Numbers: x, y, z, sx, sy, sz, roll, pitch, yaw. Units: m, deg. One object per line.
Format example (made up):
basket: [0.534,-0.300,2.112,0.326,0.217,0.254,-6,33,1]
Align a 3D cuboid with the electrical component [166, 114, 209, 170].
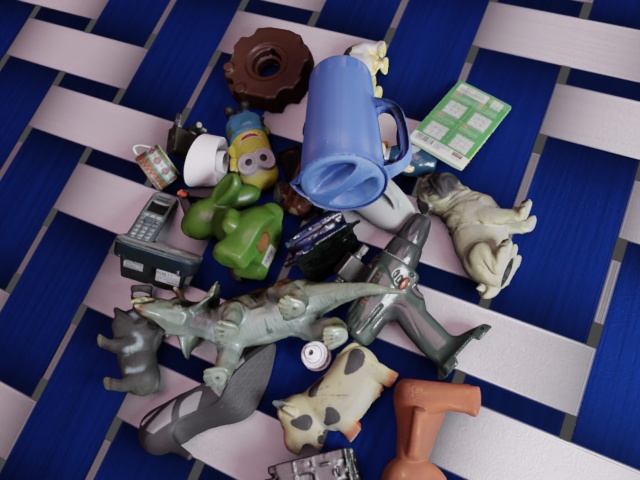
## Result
electrical component: [-0.251,-0.185,1.033,0.045,0.078,0.102,-11,62,33]

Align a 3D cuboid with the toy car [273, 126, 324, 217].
toy car: [-0.010,-0.135,0.937,0.089,0.053,0.202,18,74,14]

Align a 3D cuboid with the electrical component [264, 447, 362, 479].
electrical component: [-0.012,0.343,0.779,0.134,0.114,0.058,-17,65,5]

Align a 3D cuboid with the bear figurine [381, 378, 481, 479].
bear figurine: [0.154,0.298,0.760,0.132,0.120,0.196,3,74,8]

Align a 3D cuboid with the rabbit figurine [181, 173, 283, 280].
rabbit figurine: [-0.158,-0.031,0.900,0.170,0.121,0.159,19,84,23]

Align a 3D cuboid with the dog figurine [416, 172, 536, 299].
dog figurine: [0.229,-0.013,0.873,0.191,0.121,0.172,20,72,31]

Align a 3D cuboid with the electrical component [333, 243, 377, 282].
electrical component: [0.059,0.054,0.895,0.094,0.063,0.021,-51,27,-1]

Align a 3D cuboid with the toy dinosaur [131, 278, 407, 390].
toy dinosaur: [-0.080,0.115,0.855,0.405,0.192,0.131,-11,111,-6]

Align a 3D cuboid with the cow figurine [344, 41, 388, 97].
cow figurine: [0.066,-0.290,1.003,0.098,0.068,0.167,10,70,20]

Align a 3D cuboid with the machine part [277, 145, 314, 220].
machine part: [-0.033,-0.109,0.979,0.084,0.039,0.139,-32,70,7]

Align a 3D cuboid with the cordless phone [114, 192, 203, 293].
cordless phone: [-0.272,-0.008,0.972,0.147,0.088,0.184,17,44,-4]

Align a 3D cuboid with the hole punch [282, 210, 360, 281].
hole punch: [-0.002,-0.003,0.899,0.142,0.115,0.092,-29,61,0]

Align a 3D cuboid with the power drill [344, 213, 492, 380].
power drill: [0.161,0.096,0.839,0.207,0.086,0.232,40,90,15]

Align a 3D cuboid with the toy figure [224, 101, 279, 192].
toy figure: [-0.125,-0.172,0.996,0.082,0.089,0.180,-31,59,14]

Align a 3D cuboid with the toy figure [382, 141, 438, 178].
toy figure: [0.128,-0.146,0.948,0.155,0.064,0.057,12,97,11]

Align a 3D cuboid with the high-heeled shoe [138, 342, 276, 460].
high-heeled shoe: [-0.186,0.251,0.885,0.145,0.086,0.249,13,52,46]

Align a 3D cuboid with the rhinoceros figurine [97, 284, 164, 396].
rhinoceros figurine: [-0.313,0.170,0.919,0.112,0.073,0.190,-12,70,8]

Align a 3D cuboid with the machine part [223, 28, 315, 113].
machine part: [-0.100,-0.337,1.059,0.179,0.056,0.179,-3,70,9]

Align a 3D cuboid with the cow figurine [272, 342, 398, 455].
cow figurine: [0.014,0.244,0.824,0.127,0.085,0.195,38,84,14]

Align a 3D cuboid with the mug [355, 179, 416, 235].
mug: [0.111,-0.065,0.903,0.107,0.109,0.081,41,72,7]
